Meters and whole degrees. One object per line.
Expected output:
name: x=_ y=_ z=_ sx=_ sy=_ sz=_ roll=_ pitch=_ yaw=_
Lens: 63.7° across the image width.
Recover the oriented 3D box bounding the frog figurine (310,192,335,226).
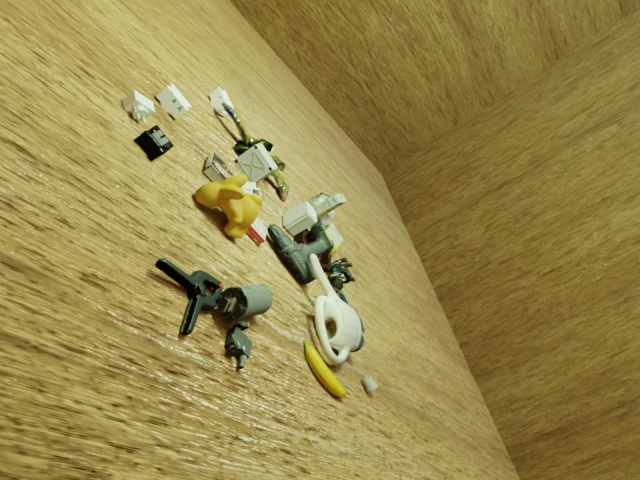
frog figurine: x=0.007 y=-0.110 z=2.180 sx=0.135 sy=0.123 sz=0.162 roll=45 pitch=55 yaw=-57

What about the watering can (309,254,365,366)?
watering can: x=0.047 y=0.224 z=1.629 sx=0.222 sy=0.103 sz=0.355 roll=33 pitch=42 yaw=-53

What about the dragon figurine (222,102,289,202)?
dragon figurine: x=-0.230 y=-0.328 z=1.941 sx=0.410 sy=0.122 sz=0.243 roll=59 pitch=0 yaw=-1
